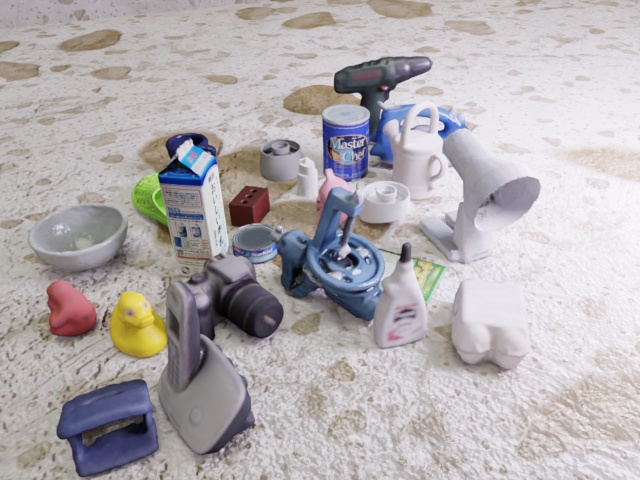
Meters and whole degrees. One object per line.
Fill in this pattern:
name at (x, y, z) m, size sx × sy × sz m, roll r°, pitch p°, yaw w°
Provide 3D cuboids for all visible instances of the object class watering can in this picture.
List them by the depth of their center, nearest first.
watering can at (0.193, -0.191, 1.171) m, size 0.172 × 0.194 × 0.101 m, roll 20°, pitch 40°, yaw 28°

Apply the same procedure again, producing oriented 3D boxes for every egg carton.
egg carton at (0.246, 0.116, 0.833) m, size 0.107 × 0.069 × 0.150 m, roll 5°, pitch 35°, yaw 10°

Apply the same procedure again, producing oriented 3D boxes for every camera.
camera at (-0.132, 0.091, 0.856) m, size 0.143 × 0.101 × 0.136 m, roll -30°, pitch 44°, yaw -35°

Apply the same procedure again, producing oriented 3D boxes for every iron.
iron at (0.242, -0.247, 1.296) m, size 0.258 × 0.141 × 0.118 m, roll 1°, pitch 35°, yaw 3°

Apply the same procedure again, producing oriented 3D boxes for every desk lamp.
desk lamp at (0.260, -0.067, 0.972) m, size 0.118 × 0.214 × 0.202 m, roll -14°, pitch 37°, yaw -18°

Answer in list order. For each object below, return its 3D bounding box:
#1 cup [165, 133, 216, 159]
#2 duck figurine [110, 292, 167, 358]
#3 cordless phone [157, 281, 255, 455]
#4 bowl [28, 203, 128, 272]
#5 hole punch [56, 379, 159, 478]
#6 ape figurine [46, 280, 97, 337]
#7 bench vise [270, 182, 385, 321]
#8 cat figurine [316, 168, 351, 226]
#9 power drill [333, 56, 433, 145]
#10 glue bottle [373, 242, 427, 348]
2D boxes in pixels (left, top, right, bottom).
cup at (-0.272, -0.173, 1.249) m, size 0.117 × 0.095 × 0.092 m, roll 13°, pitch 37°, yaw 20°
duck figurine at (-0.273, 0.113, 0.842) m, size 0.078 × 0.086 × 0.104 m, roll -30°, pitch 44°, yaw -35°
cordless phone at (-0.148, 0.151, 0.694) m, size 0.094 × 0.185 × 0.147 m, roll -26°, pitch 41°, yaw -30°
bowl at (-0.418, 0.005, 1.013) m, size 0.167 × 0.075 × 0.167 m, roll -1°, pitch 35°, yaw 1°
hole punch at (-0.259, 0.212, 0.693) m, size 0.109 × 0.091 × 0.100 m, roll -15°, pitch 37°, yaw -18°
ape figurine at (-0.382, 0.098, 0.862) m, size 0.076 × 0.092 × 0.078 m, roll 9°, pitch 36°, yaw 14°
bench vise at (0.004, 0.010, 0.864) m, size 0.207 × 0.220 × 0.121 m, roll 10°, pitch 36°, yaw 16°
cat figurine at (0.025, -0.089, 1.096) m, size 0.067 × 0.118 × 0.127 m, roll -3°, pitch 35°, yaw -2°
power drill at (0.147, -0.337, 1.372) m, size 0.229 × 0.209 × 0.075 m, roll 1°, pitch 35°, yaw 4°
glue bottle at (0.115, 0.076, 0.805) m, size 0.078 × 0.173 × 0.037 m, roll -13°, pitch 36°, yaw -16°
